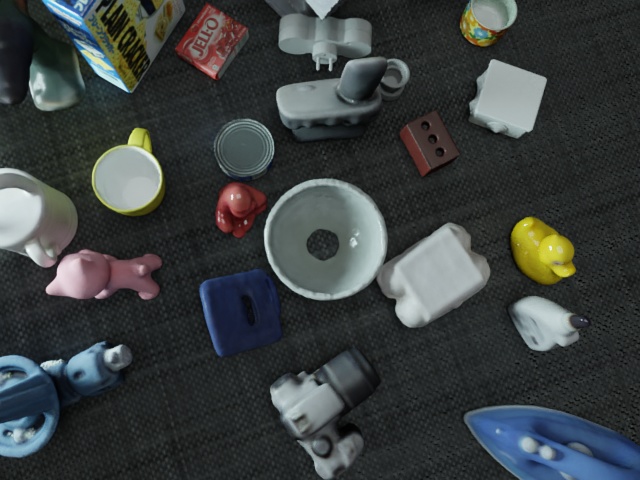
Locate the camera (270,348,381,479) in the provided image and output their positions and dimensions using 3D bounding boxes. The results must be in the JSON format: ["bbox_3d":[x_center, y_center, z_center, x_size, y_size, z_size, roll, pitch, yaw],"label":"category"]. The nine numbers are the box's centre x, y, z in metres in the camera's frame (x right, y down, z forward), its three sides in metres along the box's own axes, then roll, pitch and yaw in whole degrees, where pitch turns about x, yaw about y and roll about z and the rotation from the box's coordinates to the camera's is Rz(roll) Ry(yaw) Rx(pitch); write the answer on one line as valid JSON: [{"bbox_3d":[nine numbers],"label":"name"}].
[{"bbox_3d":[0.022,0.219,0.756,0.137,0.100,0.143,-35,86,-8],"label":"camera"}]

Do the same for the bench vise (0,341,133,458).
[{"bbox_3d":[-0.339,0.173,0.676,0.207,0.219,0.121,-43,86,-8],"label":"bench vise"}]

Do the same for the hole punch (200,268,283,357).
[{"bbox_3d":[-0.103,0.094,0.769,0.101,0.091,0.109,-16,83,-6],"label":"hole punch"}]

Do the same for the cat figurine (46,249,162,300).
[{"bbox_3d":[-0.282,0.044,0.750,0.128,0.117,0.067,-3,82,-4],"label":"cat figurine"}]

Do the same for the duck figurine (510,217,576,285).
[{"bbox_3d":[0.324,0.012,0.815,0.077,0.086,0.104,-28,85,-7],"label":"duck figurine"}]

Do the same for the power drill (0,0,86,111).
[{"bbox_3d":[-0.380,-0.250,0.739,0.075,0.208,0.230,-17,83,-6],"label":"power drill"}]

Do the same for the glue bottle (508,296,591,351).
[{"bbox_3d":[0.308,0.110,0.755,0.037,0.173,0.078,-27,84,-7],"label":"glue bottle"}]

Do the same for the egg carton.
[{"bbox_3d":[0.161,0.051,0.806,0.150,0.069,0.107,-33,85,-8],"label":"egg carton"}]

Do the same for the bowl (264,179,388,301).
[{"bbox_3d":[0.007,0.003,0.799,0.167,0.074,0.167,1,82,-4],"label":"bowl"}]

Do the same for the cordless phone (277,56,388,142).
[{"bbox_3d":[0.016,-0.205,0.773,0.147,0.185,0.094,-11,83,-5],"label":"cordless phone"}]

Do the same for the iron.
[{"bbox_3d":[0.325,0.288,0.747,0.258,0.141,0.119,21,81,-1],"label":"iron"}]

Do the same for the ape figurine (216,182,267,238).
[{"bbox_3d":[-0.111,-0.049,0.789,0.078,0.092,0.076,-17,83,-6],"label":"ape figurine"}]

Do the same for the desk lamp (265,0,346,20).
[{"bbox_3d":[-0.017,-0.381,0.782,0.203,0.213,0.118,44,81,3],"label":"desk lamp"}]

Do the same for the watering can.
[{"bbox_3d":[-0.393,-0.043,0.716,0.173,0.194,0.101,33,81,1],"label":"watering can"}]
